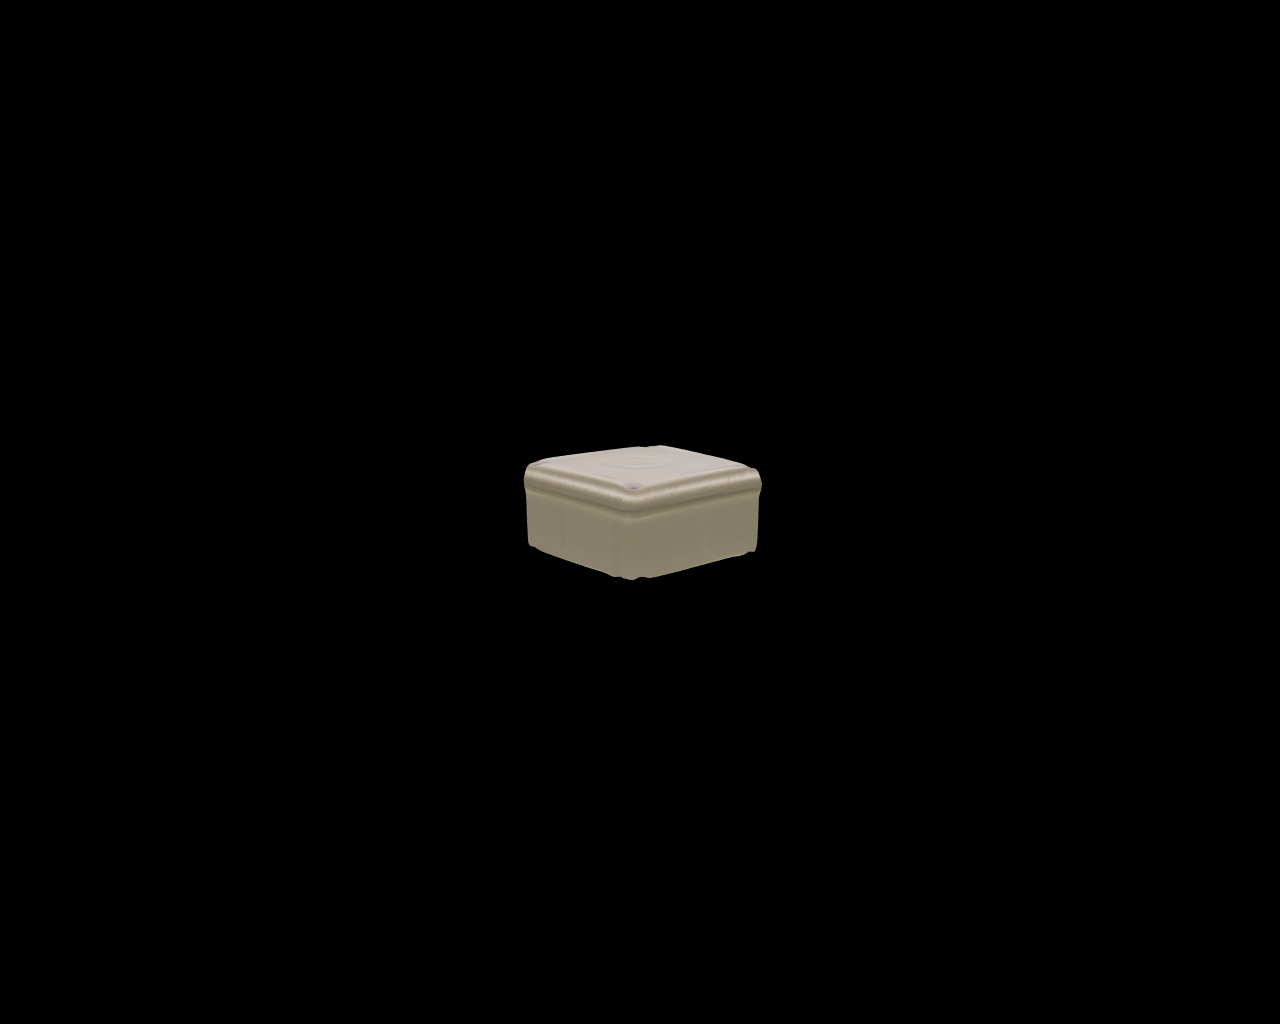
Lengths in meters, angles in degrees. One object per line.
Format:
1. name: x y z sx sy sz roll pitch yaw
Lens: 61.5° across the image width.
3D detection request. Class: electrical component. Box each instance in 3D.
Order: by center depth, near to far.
1. electrical component: 0.001 -0.003 0.650 0.109 0.056 0.109 -11 17 -38
